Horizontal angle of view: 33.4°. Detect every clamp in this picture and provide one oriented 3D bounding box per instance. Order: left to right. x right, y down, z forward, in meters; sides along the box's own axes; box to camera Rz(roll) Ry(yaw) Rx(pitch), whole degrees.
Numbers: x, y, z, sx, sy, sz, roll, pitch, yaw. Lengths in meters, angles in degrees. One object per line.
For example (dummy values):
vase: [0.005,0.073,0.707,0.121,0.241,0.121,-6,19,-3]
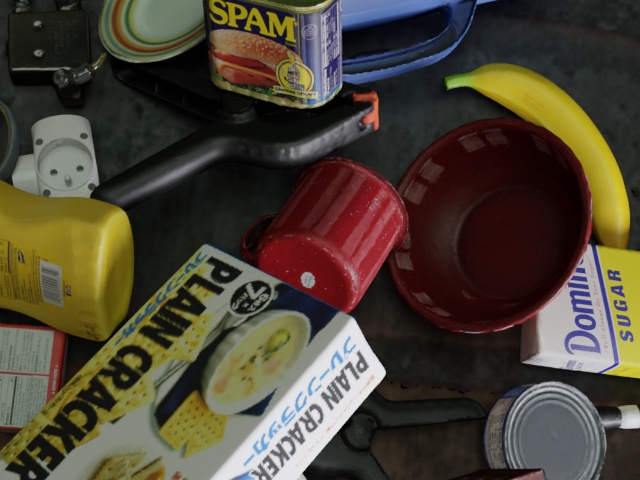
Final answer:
clamp: [-0.064,-0.079,0.767,0.210,0.036,0.164,1,48,6]
clamp: [0.027,0.148,0.755,0.171,0.039,0.120,18,66,-5]

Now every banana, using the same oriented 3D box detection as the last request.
banana: [0.188,-0.078,0.852,0.069,0.037,0.198,-43,81,0]

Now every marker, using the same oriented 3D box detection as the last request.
marker: [0.254,0.132,0.802,0.121,0.020,0.020,-1,73,-8]

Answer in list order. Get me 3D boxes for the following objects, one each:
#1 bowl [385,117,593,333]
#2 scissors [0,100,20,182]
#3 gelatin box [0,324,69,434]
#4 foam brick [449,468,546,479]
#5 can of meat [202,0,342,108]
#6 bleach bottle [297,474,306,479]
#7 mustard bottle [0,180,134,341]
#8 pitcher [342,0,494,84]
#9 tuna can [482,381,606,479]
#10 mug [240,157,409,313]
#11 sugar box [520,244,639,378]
bowl: [0.129,-0.006,0.785,0.162,0.055,0.162,-11,69,30]
scissors: [-0.272,-0.115,0.803,0.096,0.016,0.202,-29,59,10]
gelatin box: [-0.223,0.096,0.740,0.089,0.030,0.073,5,74,-7]
foam brick: [0.115,0.184,0.713,0.052,0.078,0.051,-12,83,-25]
can of meat: [-0.033,-0.146,0.745,0.102,0.084,0.057,18,45,22]
bleach bottle: [0.003,0.272,0.700,0.102,0.068,0.251,-30,82,-12]
mustard bottle: [-0.225,0.003,0.733,0.192,0.096,0.058,14,34,13]
pitcher: [0.066,-0.223,0.835,0.242,0.149,0.145,-12,32,-15]
tuna can: [0.160,0.145,0.765,0.086,0.034,0.086,5,77,-22]
mug: [-0.005,0.001,0.762,0.117,0.093,0.081,5,40,29]
sugar box: [0.244,0.057,0.810,0.176,0.048,0.093,8,72,-7]
